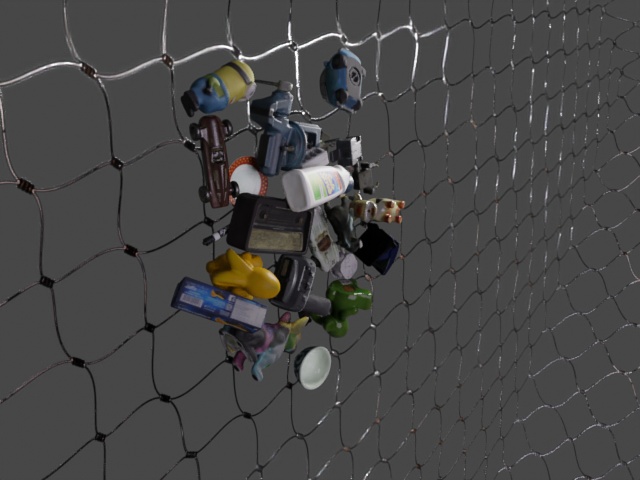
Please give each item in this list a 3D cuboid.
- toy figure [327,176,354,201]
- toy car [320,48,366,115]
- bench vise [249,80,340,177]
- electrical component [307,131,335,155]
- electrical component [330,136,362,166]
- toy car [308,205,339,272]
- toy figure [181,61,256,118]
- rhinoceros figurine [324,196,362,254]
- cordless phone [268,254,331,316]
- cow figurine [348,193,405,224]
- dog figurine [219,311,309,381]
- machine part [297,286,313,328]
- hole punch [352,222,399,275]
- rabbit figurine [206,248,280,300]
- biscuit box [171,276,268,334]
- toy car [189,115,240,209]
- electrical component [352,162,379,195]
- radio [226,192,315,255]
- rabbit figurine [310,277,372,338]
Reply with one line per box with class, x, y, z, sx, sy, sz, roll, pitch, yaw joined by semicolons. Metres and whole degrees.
toy figure;0.027;-0.139;1.462;0.154;0.064;0.057;-22;150;-38
toy car;0.051;-0.403;1.398;0.109;0.103;0.161;8;82;-48
bench vise;-0.070;-0.261;1.283;0.240;0.129;0.223;-6;100;-51
electrical component;0.004;-0.255;1.439;0.094;0.021;0.063;17;86;-48
electrical component;0.072;-0.242;1.477;0.119;0.048;0.074;-32;121;-59
toy car;-0.003;-0.004;1.458;0.073;0.056;0.201;-42;127;-33
toy figure;-0.214;-0.325;1.150;0.180;0.082;0.089;-32;122;-36
rhinoceros figurine;0.069;-0.036;1.476;0.190;0.073;0.112;63;11;-54
cordless phone;-0.034;0.122;1.399;0.184;0.089;0.146;21;82;-32
cow figurine;0.159;-0.091;1.583;0.195;0.127;0.085;-7;104;-61
dog figurine;-0.129;0.231;1.341;0.219;0.109;0.191;-39;122;-40
machine part;-0.050;0.168;1.459;0.084;0.039;0.138;-23;113;-48
hole punch;0.172;0.029;1.596;0.116;0.142;0.092;-47;132;2
rabbit figurine;-0.167;0.079;1.217;0.162;0.173;0.122;42;72;-48
biscuit box;-0.222;0.146;1.187;0.202;0.063;0.059;23;63;-18
toy car;-0.227;-0.170;1.173;0.089;0.053;0.202;-13;103;-36
electrical component;0.135;-0.183;1.577;0.078;0.045;0.102;-18;111;-45
radio;-0.113;-0.037;1.301;0.229;0.073;0.131;5;100;-55
rabbit figurine;0.057;0.211;1.529;0.159;0.121;0.170;-9;119;-42
